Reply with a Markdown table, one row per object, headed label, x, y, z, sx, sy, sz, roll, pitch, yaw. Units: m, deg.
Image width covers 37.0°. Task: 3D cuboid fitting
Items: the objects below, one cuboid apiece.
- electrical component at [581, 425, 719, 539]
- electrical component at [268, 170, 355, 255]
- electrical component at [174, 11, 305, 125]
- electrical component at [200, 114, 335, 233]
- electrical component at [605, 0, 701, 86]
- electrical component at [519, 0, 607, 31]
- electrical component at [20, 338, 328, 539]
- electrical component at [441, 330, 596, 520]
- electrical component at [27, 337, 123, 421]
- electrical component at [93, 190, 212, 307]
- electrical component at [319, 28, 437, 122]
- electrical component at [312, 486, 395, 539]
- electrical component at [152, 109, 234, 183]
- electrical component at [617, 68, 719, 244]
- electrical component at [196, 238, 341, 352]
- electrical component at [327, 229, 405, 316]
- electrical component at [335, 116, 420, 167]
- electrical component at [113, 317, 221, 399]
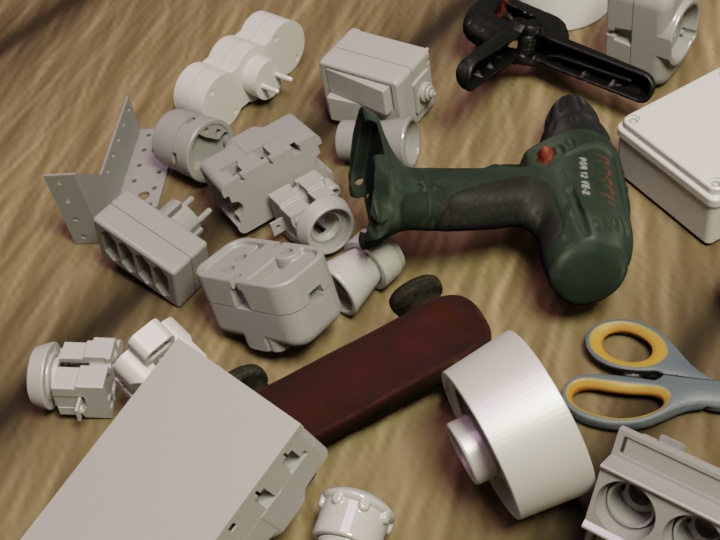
| label | x | y | z | sx | sy | sz | roll | pitch | yaw |
| --- | --- | --- | --- | --- | --- | --- | --- | --- | --- |
| electrical component | 0.198 | 0.143 | 0.607 | 0.121 | 0.078 | 0.063 | 24 | 27 | 28 |
| electrical component | -0.036 | -0.043 | 0.839 | 0.066 | 0.048 | 0.055 | -30 | 42 | -17 |
| electrical component | -0.095 | -0.176 | 0.966 | 0.074 | 0.052 | 0.138 | 25 | 57 | 29 |
| electrical component | -0.077 | -0.080 | 0.870 | 0.089 | 0.050 | 0.056 | -31 | 40 | -12 |
| electrical component | 0.246 | -0.206 | 0.902 | 0.059 | 0.095 | 0.053 | 26 | 57 | 29 |
| electrical component | 0.185 | -0.273 | 1.013 | 0.099 | 0.064 | 0.099 | -10 | 34 | 7 |
| electrical component | -0.117 | 0.150 | 0.634 | 0.105 | 0.060 | 0.186 | 30 | 77 | 31 |
| electrical component | 0.087 | 0.098 | 0.647 | 0.060 | 0.108 | 0.108 | -26 | 48 | -5 |
| electrical component | -0.202 | 0.075 | 0.760 | 0.055 | 0.048 | 0.066 | 2 | 47 | 2 |
| electrical component | -0.148 | -0.029 | 0.833 | 0.083 | 0.047 | 0.075 | 33 | 59 | 18 |
| electrical component | 0.019 | -0.156 | 0.921 | 0.096 | 0.061 | 0.061 | 21 | 55 | 27 |
| electrical component | -0.009 | 0.164 | 0.644 | 0.048 | 0.048 | 0.062 | 9 | 57 | 18 |
| electrical component | -0.142 | -0.107 | 0.911 | 0.047 | 0.055 | 0.055 | 23 | 55 | 32 |
| electrical component | 0.271 | -0.089 | 0.816 | 0.109 | 0.056 | 0.108 | -28 | 49 | -15 |
| electrical component | -0.064 | 0.018 | 0.767 | 0.095 | 0.059 | 0.054 | 8 | 37 | 40 |
| electrical component | 0.000 | 0.000 | 0.792 | 0.045 | 0.045 | 0.055 | 32 | 60 | 33 |
| electrical component | 0.013 | -0.106 | 0.891 | 0.065 | 0.044 | 0.044 | 5 | 49 | 21 |
| electrical component | -0.128 | 0.075 | 0.731 | 0.057 | 0.078 | 0.058 | 42 | 63 | 14 |
